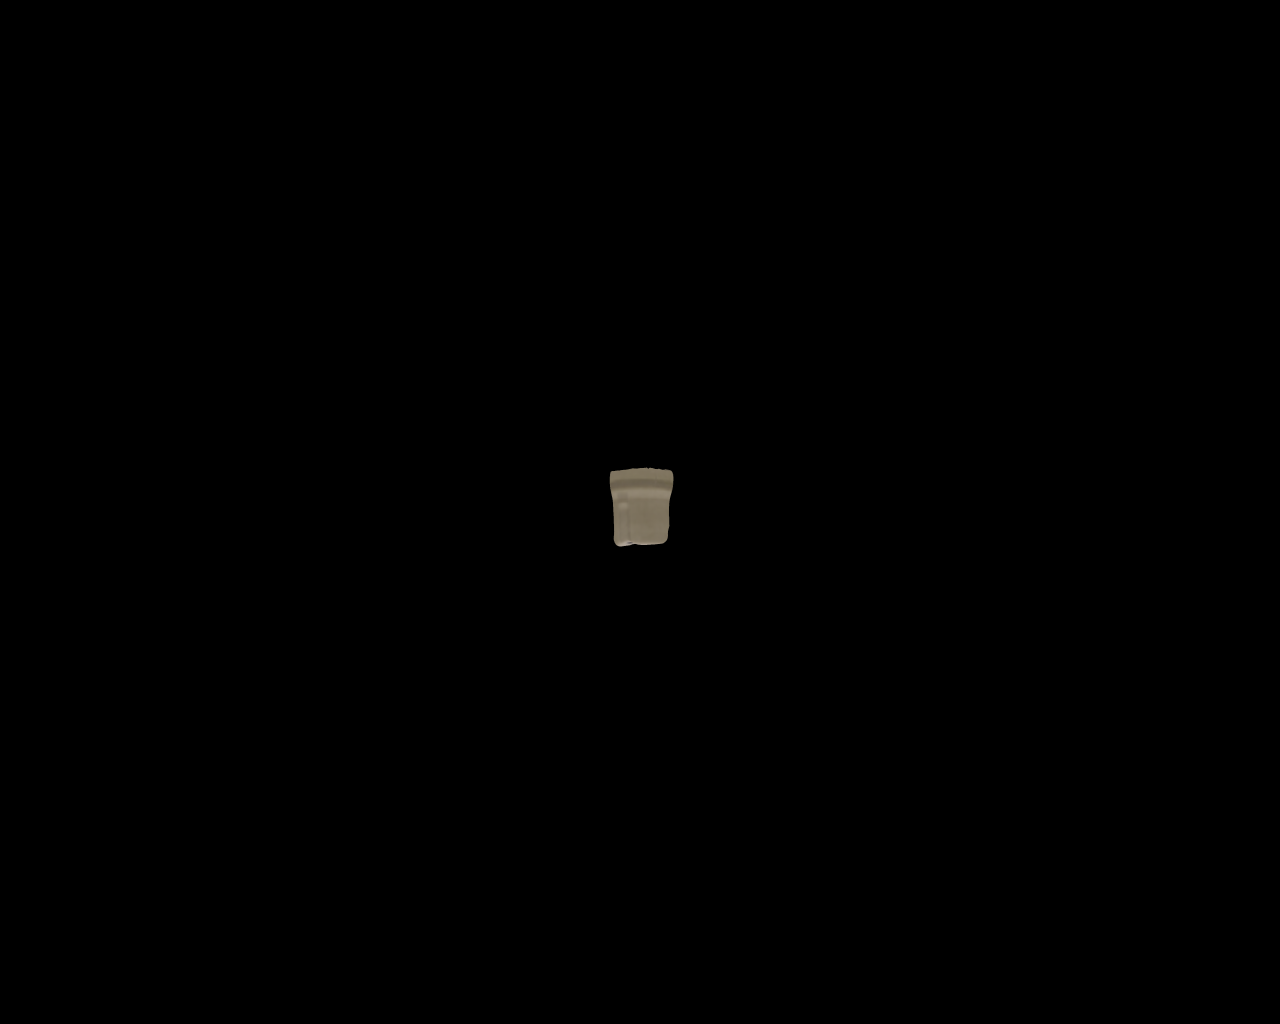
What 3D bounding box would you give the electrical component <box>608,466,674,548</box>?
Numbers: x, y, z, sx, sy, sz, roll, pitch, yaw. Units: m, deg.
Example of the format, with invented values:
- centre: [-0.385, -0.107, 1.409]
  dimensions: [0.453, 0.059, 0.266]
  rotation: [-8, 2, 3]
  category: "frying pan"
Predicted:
- centre: [0.001, -0.003, 0.650]
  dimensions: [0.040, 0.046, 0.040]
  rotation: [0, -6, 0]
  category: "electrical component"
